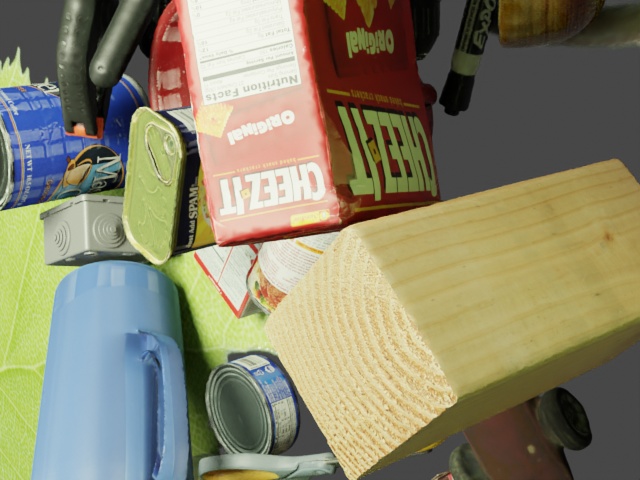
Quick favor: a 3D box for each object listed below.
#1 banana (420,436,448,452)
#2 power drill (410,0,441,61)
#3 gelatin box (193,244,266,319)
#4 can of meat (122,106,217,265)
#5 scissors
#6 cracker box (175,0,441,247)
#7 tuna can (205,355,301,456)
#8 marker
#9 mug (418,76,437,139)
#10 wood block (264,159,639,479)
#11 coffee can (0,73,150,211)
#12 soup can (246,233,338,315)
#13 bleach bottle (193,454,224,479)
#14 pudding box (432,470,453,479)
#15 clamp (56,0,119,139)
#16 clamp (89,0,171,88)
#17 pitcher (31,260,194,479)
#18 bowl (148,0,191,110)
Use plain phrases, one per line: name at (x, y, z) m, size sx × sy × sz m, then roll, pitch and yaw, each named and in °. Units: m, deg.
banana at (0.026, 0.099, 0.766) m, size 0.198 × 0.037 × 0.070 m, roll 29°, pitch 101°, yaw 39°
power drill at (0.003, -0.205, 0.681) m, size 0.188 × 0.057 × 0.184 m, roll 7°, pitch 103°, yaw 45°
gelatin box at (-0.059, 0.005, 0.837) m, size 0.073 × 0.030 × 0.089 m, roll 51°, pitch 134°, yaw 28°
can of meat at (-0.079, -0.042, 0.715) m, size 0.058 × 0.083 × 0.102 m, roll 35°, pitch 127°, yaw 38°
scissors at (0.004, 0.176, 0.815) m, size 0.202 × 0.096 × 0.016 m, roll -7°, pitch 63°, yaw 23°
cracker box at (-0.004, -0.110, 0.538) m, size 0.072 × 0.164 × 0.214 m, roll -10°, pitch 90°, yaw 23°
tuna can at (-0.055, 0.137, 0.869) m, size 0.086 × 0.033 × 0.086 m, roll 18°, pitch 115°, yaw 45°
marker at (0.093, -0.129, 0.627) m, size 0.020 × 0.020 × 0.121 m, roll 37°, pitch 127°, yaw 37°
mug at (0.025, -0.077, 0.673) m, size 0.117 × 0.081 × 0.093 m, roll -20°, pitch 86°, yaw 50°
wood block at (0.089, 0.032, 0.535) m, size 0.090 × 0.205 × 0.091 m, roll 59°, pitch 137°, yaw 19°
coffee can at (-0.225, -0.085, 0.915) m, size 0.103 × 0.140 × 0.103 m, roll 18°, pitch 115°, yaw 45°
soup can at (-0.005, 0.001, 0.742) m, size 0.068 × 0.068 × 0.102 m, roll 49°, pitch 133°, yaw 28°
bleach bottle at (-0.071, 0.317, 0.922) m, size 0.103 × 0.067 × 0.251 m, roll -3°, pitch 101°, yaw 49°
pudding box at (0.093, 0.223, 0.720) m, size 0.113 × 0.039 × 0.090 m, roll 59°, pitch 137°, yaw 21°
clamp at (-0.175, -0.186, 0.833) m, size 0.036 × 0.164 × 0.210 m, roll 8°, pitch 113°, yaw 5°
clamp at (-0.127, -0.194, 0.800) m, size 0.039 × 0.120 × 0.172 m, roll 20°, pitch 122°, yaw 0°
pitcher at (-0.161, 0.136, 0.866) m, size 0.145 × 0.149 × 0.243 m, roll 69°, pitch -168°, yaw -55°
bowl at (-0.061, -0.106, 0.784) m, size 0.162 × 0.055 × 0.162 m, roll 18°, pitch 115°, yaw 45°
